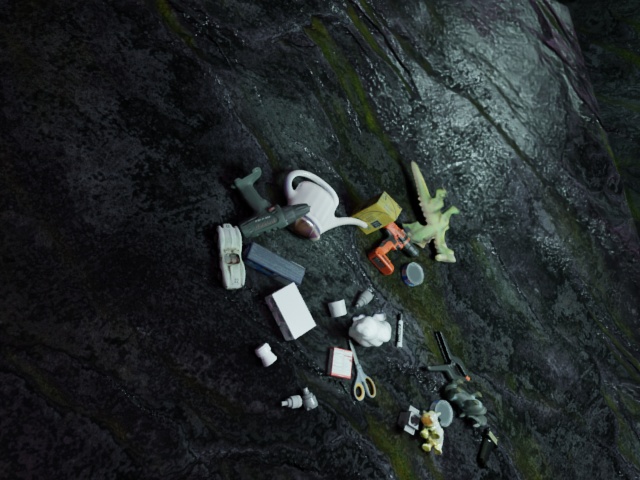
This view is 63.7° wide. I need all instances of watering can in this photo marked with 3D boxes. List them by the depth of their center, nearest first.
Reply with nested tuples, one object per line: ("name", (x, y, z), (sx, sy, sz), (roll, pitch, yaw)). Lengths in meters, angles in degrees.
("watering can", (0.005, -0.088, 1.749), (0.345, 0.229, 0.102), (39, -33, -15))

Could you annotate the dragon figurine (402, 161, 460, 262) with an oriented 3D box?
("dragon figurine", (0.413, -0.088, 2.017), (0.247, 0.409, 0.120), (-41, 6, -33))

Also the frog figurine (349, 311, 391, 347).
("frog figurine", (0.162, 0.300, 1.667), (0.137, 0.122, 0.160), (10, 9, 4))
